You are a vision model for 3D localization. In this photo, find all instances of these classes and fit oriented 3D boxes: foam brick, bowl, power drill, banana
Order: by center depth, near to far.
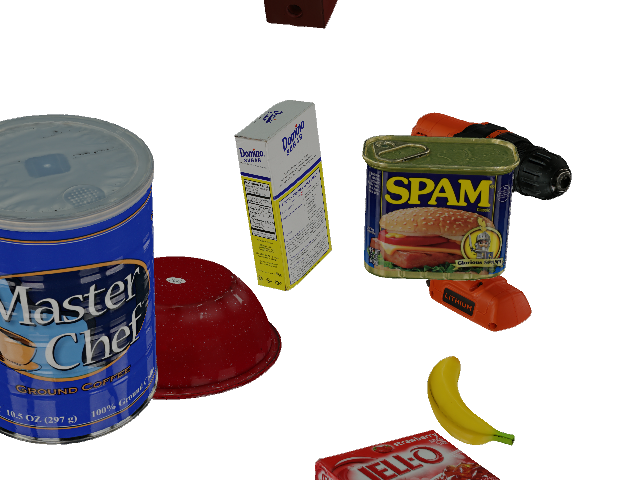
[{"bbox_3d":[-0.108,0.054,0.789,0.162,0.055,0.162,2,22,-1],"label":"bowl"},{"bbox_3d":[-0.017,-0.219,0.868,0.053,0.051,0.078,8,-38,13],"label":"foam brick"},{"bbox_3d":[0.156,-0.015,0.982,0.057,0.188,0.185,-17,28,-28],"label":"power drill"},{"bbox_3d":[0.163,0.193,1.277,0.069,0.037,0.198,10,21,-18],"label":"banana"}]

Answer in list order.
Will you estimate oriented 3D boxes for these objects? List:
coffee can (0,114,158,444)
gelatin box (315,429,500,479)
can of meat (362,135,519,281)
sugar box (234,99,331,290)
[{"bbox_3d":[-0.137,0.020,0.555,0.103,0.140,0.103,3,34,-2],"label":"coffee can"},{"bbox_3d":[0.051,0.143,0.604,0.089,0.030,0.073,-6,22,-33],"label":"gelatin box"},{"bbox_3d":[0.078,-0.022,0.717,0.102,0.084,0.057,2,25,4],"label":"can of meat"},{"bbox_3d":[-0.036,-0.046,1.090,0.048,0.176,0.093,10,34,30],"label":"sugar box"}]
